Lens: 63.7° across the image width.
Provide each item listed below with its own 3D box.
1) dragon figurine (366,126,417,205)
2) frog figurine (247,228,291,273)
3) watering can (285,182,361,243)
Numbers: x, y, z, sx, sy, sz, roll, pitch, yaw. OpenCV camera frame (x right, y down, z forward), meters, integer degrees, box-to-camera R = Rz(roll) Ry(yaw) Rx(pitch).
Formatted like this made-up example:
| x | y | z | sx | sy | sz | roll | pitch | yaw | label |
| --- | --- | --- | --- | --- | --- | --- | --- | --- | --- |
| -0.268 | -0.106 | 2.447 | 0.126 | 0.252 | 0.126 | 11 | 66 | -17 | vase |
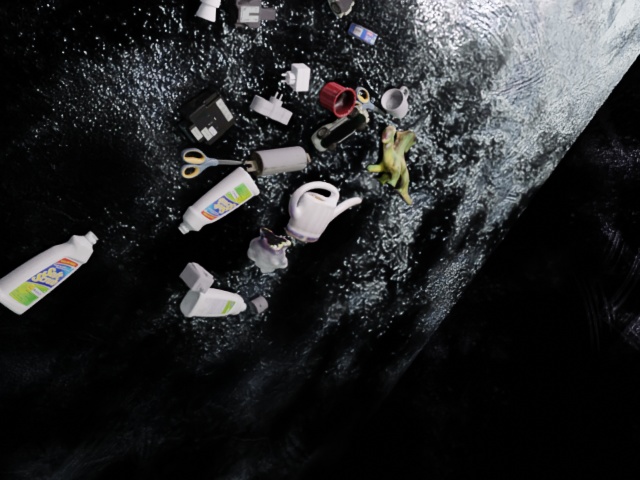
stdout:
| x | y | z | sx | sy | sz | roll | pitch | yaw | label |
| --- | --- | --- | --- | --- | --- | --- | --- | --- | --- |
| 0.316 | -0.304 | 1.985 | 0.406 | 0.123 | 0.243 | 31 | 88 | -54 | dragon figurine |
| -0.181 | 0.059 | 1.741 | 0.137 | 0.125 | 0.156 | 15 | 122 | -16 | frog figurine |
| 0.006 | -0.091 | 1.817 | 0.346 | 0.105 | 0.222 | 10 | 113 | -50 | watering can |
